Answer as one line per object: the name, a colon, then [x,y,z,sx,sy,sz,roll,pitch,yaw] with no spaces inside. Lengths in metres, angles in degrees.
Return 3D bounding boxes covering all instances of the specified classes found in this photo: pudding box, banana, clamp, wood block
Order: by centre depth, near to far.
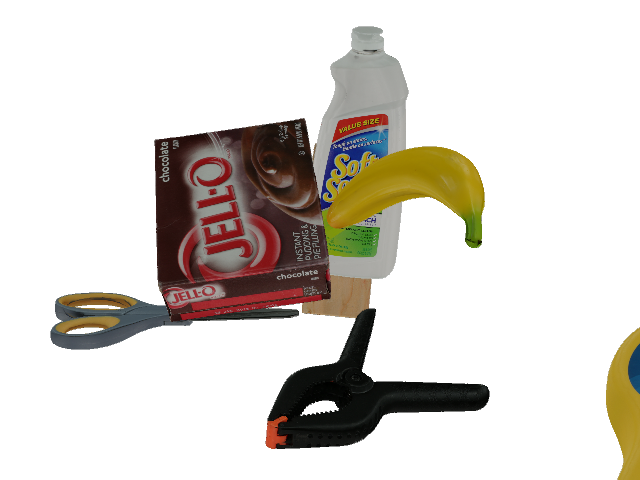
pudding box: [-0.045,-0.013,0.594,0.090,0.113,0.039,-8,-42,-2]
banana: [0.064,-0.038,0.793,0.037,0.069,0.198,34,-12,-25]
clamp: [0.041,0.141,0.972,0.165,0.036,0.209,28,38,33]
wood block: [0.028,-0.013,1.382,0.090,0.206,0.090,5,25,1]

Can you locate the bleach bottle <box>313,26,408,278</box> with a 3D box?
bleach bottle: [0.034,-0.087,1.064,0.102,0.251,0.068,7,27,11]

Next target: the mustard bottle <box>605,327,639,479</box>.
mustard bottle: [0.192,0.089,0.531,0.096,0.058,0.191,5,40,11]

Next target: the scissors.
scissors: [-0.126,0.067,0.854,0.202,0.016,0.096,4,22,14]
